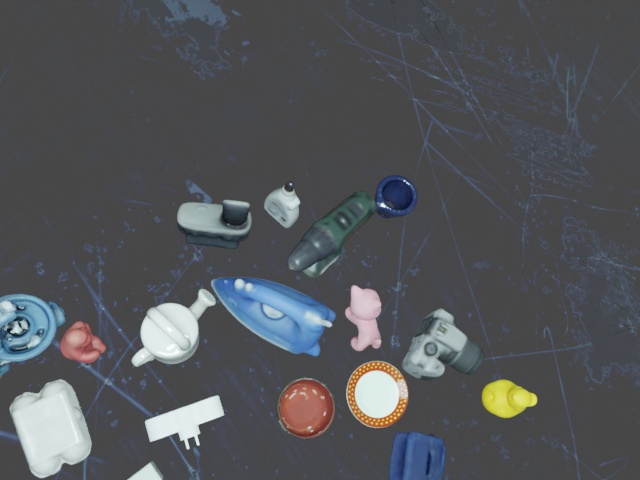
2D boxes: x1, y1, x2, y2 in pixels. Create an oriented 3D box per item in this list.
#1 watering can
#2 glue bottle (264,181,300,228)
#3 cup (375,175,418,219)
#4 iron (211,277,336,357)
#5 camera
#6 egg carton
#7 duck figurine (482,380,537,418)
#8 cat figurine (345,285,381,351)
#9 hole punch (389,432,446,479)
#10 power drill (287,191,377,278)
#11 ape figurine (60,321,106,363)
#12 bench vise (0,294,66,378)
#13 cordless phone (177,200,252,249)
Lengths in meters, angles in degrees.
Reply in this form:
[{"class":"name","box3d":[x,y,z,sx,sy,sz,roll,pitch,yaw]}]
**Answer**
[{"class":"watering can","box3d":[-0.266,0.158,1.032,0.101,0.194,0.173,25,70,-3]},{"class":"glue bottle","box3d":[-0.070,-0.081,1.157,0.078,0.173,0.037,44,70,4]},{"class":"cup","box3d":[0.144,-0.077,1.242,0.118,0.095,0.091,-28,81,-18]},{"class":"iron","box3d":[-0.093,0.125,1.107,0.258,0.141,0.119,26,70,-3]},{"class":"camera","box3d":[0.262,0.230,1.172,0.137,0.100,0.143,33,70,-1]},{"class":"egg carton","box3d":[-0.469,0.329,1.005,0.107,0.069,0.150,-23,80,-17]},{"class":"duck figurine","box3d":[0.394,0.326,1.179,0.104,0.086,0.077,7,72,-9]},{"class":"cat figurine","box3d":[0.096,0.154,1.151,0.067,0.117,0.128,-11,76,-15]},{"class":"hole punch","box3d":[0.195,0.426,1.104,0.101,0.091,0.109,13,71,-8]},{"class":"power drill","box3d":[0.010,0.004,1.129,0.075,0.208,0.230,45,70,4]},{"class":"ape figurine","box3d":[-0.437,0.185,1.042,0.076,0.092,0.078,-5,75,-13]},{"class":"bench vise","box3d":[-0.535,0.174,0.957,0.121,0.219,0.208,33,70,0]},{"class":"cordless phone","box3d":[-0.203,-0.052,1.114,0.148,0.185,0.094,3,73,-11]}]
